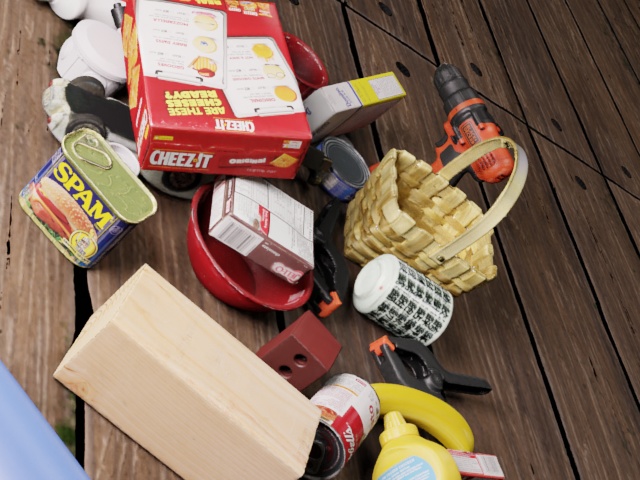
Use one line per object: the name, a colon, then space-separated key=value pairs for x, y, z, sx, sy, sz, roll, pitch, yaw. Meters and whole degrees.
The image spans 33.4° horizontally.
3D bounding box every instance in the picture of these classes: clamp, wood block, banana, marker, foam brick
clamp: x=-0.008 y=0.002 z=1.246 sx=0.164 sy=0.036 sz=0.210 roll=14 pitch=41 yaw=-44
clamp: x=0.127 y=0.177 z=1.227 sx=0.171 sy=0.039 sz=0.120 roll=31 pitch=40 yaw=-18
wood block: x=-0.109 y=0.132 z=0.917 sx=0.206 sy=0.091 sz=0.090 roll=41 pitch=31 yaw=-13
banana: x=0.099 y=0.192 z=1.154 sx=0.197 sy=0.037 sz=0.069 roll=27 pitch=43 yaw=-21
marker: x=-0.209 y=-0.204 z=1.187 sx=0.020 sy=0.020 sz=0.121 roll=-20 pitch=95 yaw=-58
foam brick: x=-0.026 y=0.118 z=1.053 sx=0.053 sy=0.078 sz=0.051 roll=47 pitch=29 yaw=-5

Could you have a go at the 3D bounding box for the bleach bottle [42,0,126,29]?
bleach bottle: x=-0.223 y=-0.271 z=1.247 sx=0.250 sy=0.068 sz=0.102 roll=-3 pitch=63 yaw=-50

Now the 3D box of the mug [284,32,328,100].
mug: x=-0.058 y=-0.216 z=1.378 sx=0.117 sy=0.082 sz=0.093 roll=48 pitch=31 yaw=-3

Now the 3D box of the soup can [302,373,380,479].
soup can: x=0.011 y=0.180 z=1.042 sx=0.068 sy=0.069 sz=0.102 roll=50 pitch=30 yaw=1

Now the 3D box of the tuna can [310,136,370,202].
tuna can: x=0.025 y=-0.092 z=1.396 sx=0.086 sy=0.034 sz=0.086 roll=33 pitch=34 yaw=-26

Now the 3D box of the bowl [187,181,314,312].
bowl: x=-0.083 y=0.018 z=1.111 sx=0.162 sy=0.055 sz=0.162 roll=33 pitch=35 yaw=-26

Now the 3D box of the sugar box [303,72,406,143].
sugar box: x=0.030 y=-0.174 z=1.415 sx=0.175 sy=0.093 sz=0.048 roll=-19 pitch=77 yaw=-52

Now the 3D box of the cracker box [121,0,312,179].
cracker box: x=-0.113 y=-0.162 z=1.100 sx=0.164 sy=0.072 sz=0.214 roll=2 pitch=49 yaw=-20

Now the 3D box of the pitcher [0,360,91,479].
pitcher: x=-0.238 y=0.160 z=0.697 sx=0.243 sy=0.145 sz=0.149 roll=52 pitch=18 yaw=12

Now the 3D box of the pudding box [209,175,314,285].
pudding box: x=-0.057 y=-0.018 z=1.091 sx=0.113 sy=0.039 sz=0.090 roll=34 pitch=33 yaw=-27

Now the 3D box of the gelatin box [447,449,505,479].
gelatin box: x=0.138 y=0.251 z=1.123 sx=0.089 sy=0.073 sz=0.030 roll=17 pitch=44 yaw=-42

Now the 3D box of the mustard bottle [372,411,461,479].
mustard bottle: x=0.099 y=0.256 z=1.044 sx=0.058 sy=0.096 sz=0.192 roll=16 pitch=44 yaw=-41

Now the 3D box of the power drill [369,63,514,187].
power drill: x=0.155 y=-0.121 z=1.446 sx=0.057 sy=0.188 sz=0.184 roll=5 pitch=53 yaw=-48

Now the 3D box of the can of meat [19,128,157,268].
can of meat: x=-0.213 y=-0.036 z=0.973 sx=0.102 sy=0.084 sz=0.057 roll=49 pitch=31 yaw=-1

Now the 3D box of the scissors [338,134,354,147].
scissors: x=-0.024 y=-0.212 z=1.483 sx=0.201 sy=0.016 sz=0.096 roll=38 pitch=32 yaw=-20
